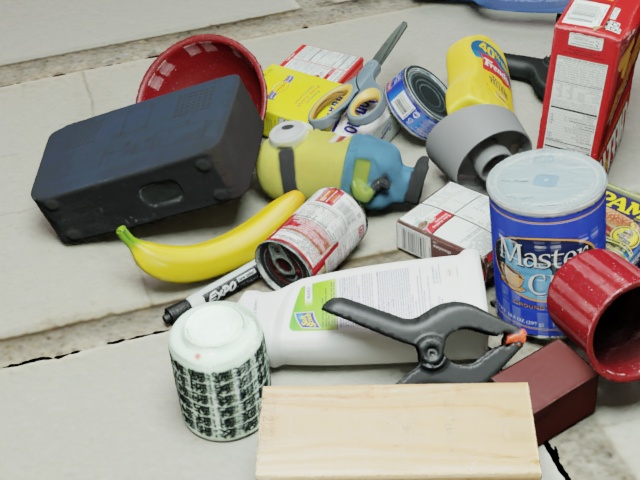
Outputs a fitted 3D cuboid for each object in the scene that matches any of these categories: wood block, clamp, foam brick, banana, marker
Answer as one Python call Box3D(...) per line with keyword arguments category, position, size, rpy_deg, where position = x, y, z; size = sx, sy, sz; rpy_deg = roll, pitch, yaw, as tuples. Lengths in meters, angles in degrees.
Box3D(category="wood block", position=(0.058, 0.173, 0.825), size=(0.206, 0.091, 0.090), rpy_deg=(-1, 42, 3))
Box3D(category="clamp", position=(0.088, 0.106, 0.899), size=(0.171, 0.120, 0.039), rpy_deg=(-2, 1, 3))
Box3D(category="foam brick", position=(0.186, 0.129, 0.892), size=(0.078, 0.053, 0.051), rpy_deg=(-25, 46, -22))
Box3D(category="clamp", position=(0.289, -0.211, 1.284), size=(0.164, 0.036, 0.210), rpy_deg=(-28, 44, -22))
Box3D(category="banana", position=(-0.100, 0.003, 1.049), size=(0.197, 0.070, 0.037), rpy_deg=(-14, 28, -26))
Box3D(category="marker", position=(-0.100, 0.049, 1.032), size=(0.121, 0.020, 0.020), rpy_deg=(-29, 47, -26))

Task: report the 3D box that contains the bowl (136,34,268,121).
Box3D(category="bowl", position=(-0.124, -0.145, 1.193), size=(0.162, 0.055, 0.162), rpy_deg=(-3, 80, 19))

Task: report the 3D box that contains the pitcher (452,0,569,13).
Box3D(category="pitcher", position=(0.237, -0.367, 1.405), size=(0.243, 0.145, 0.149), rpy_deg=(2, 8, 12))

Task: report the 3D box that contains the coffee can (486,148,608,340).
Box3D(category="coffee can", position=(0.205, 0.004, 0.958), size=(0.103, 0.140, 0.103), rpy_deg=(-7, 34, 5))

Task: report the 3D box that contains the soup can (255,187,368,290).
Box3D(category="soup can", position=(-0.007, 0.001, 1.043), size=(0.069, 0.068, 0.102), rpy_deg=(22, 47, 27))

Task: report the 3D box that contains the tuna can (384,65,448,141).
Box3D(category="tuna can", position=(0.115, -0.155, 1.201), size=(0.086, 0.034, 0.086), rpy_deg=(28, 40, -27))

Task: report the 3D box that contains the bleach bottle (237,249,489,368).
Box3D(category="bleach bottle", position=(0.023, 0.066, 0.971), size=(0.251, 0.068, 0.102), rpy_deg=(-3, 46, 3))

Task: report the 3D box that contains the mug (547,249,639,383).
Box3D(category="mug", position=(0.250, 0.064, 0.890), size=(0.093, 0.117, 0.081), rpy_deg=(-50, 29, 6))

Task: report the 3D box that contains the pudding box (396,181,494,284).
Box3D(category="pudding box", position=(0.145, -0.009, 1.057), size=(0.114, 0.039, 0.089), rpy_deg=(27, 47, 37))

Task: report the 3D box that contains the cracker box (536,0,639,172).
Box3D(category="cracker box", position=(0.282, -0.161, 1.095), size=(0.072, 0.214, 0.164), rpy_deg=(17, 45, 20))

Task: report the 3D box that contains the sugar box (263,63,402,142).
Box3D(category="sugar box", position=(-0.003, -0.145, 1.226), size=(0.176, 0.048, 0.093), rpy_deg=(17, 45, 24))

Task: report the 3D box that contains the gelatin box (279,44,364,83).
Box3D(category="gelatin box", position=(-0.001, -0.203, 1.304), size=(0.089, 0.030, 0.073), rpy_deg=(18, 44, 23))

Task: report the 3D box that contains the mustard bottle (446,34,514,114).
Box3D(category="mustard bottle", position=(0.183, -0.179, 1.217), size=(0.058, 0.096, 0.191), rpy_deg=(-34, 30, 29))

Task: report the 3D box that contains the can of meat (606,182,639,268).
Box3D(category="can of meat", position=(0.275, -0.006, 1.038), size=(0.102, 0.057, 0.083), rpy_deg=(28, 53, 31))

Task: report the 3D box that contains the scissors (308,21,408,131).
Box3D(category="scissors", position=(0.067, -0.184, 1.191), size=(0.096, 0.016, 0.201), rpy_deg=(20, 55, 43))
